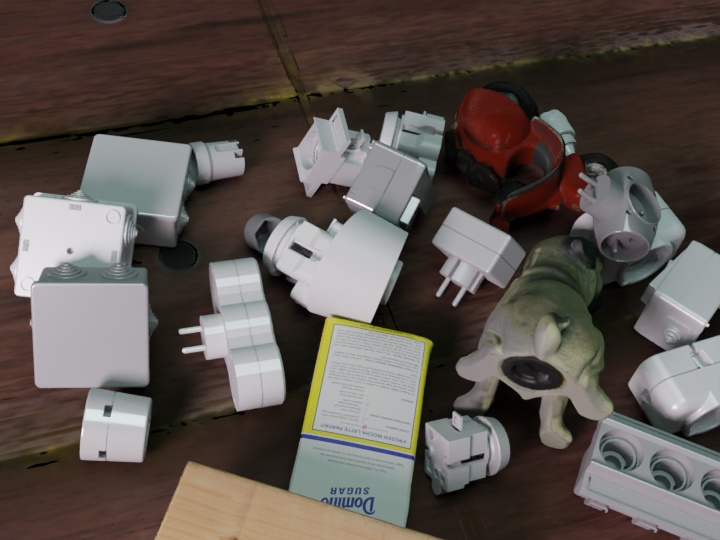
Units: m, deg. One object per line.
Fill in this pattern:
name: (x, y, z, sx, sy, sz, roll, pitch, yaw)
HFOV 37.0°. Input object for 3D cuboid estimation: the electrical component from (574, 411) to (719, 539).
electrical component: (0.236, 0.170, 0.847, 0.121, 0.063, 0.078, 21, 54, 7)

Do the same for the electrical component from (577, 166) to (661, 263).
electrical component: (0.221, -0.058, 0.944, 0.079, 0.044, 0.077, 31, 50, -22)

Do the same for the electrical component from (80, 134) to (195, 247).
electrical component: (-0.201, -0.070, 0.969, 0.100, 0.048, 0.099, 6, 53, -4)

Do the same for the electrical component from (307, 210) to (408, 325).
electrical component: (0.000, 0.000, 0.917, 0.064, 0.099, 0.099, 23, 54, 1)

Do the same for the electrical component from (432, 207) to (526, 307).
electrical component: (0.097, -0.004, 0.962, 0.066, 0.047, 0.076, 31, 87, 32)

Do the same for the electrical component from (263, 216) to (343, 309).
electrical component: (-0.047, -0.012, 0.942, 0.057, 0.058, 0.078, 29, 79, 18)

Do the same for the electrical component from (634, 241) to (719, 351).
electrical component: (0.287, 0.029, 0.960, 0.061, 0.061, 0.096, 34, 56, 16)

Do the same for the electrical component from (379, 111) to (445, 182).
electrical component: (0.047, -0.120, 1.038, 0.057, 0.058, 0.078, 14, 53, -2)

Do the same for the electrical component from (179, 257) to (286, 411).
electrical component: (-0.112, 0.054, 0.889, 0.074, 0.052, 0.138, -8, 55, -14)

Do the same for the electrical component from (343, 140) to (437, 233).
electrical component: (0.031, -0.067, 0.978, 0.061, 0.096, 0.061, 26, 84, 11)

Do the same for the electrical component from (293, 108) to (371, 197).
electrical component: (-0.022, -0.107, 1.011, 0.064, 0.081, 0.042, 10, 50, -30)

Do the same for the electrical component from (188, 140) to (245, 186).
electrical component: (-0.136, -0.102, 1.009, 0.046, 0.040, 0.040, -11, 56, -24)

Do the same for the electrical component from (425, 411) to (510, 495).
electrical component: (0.085, 0.142, 0.852, 0.055, 0.066, 0.048, -9, 21, -24)

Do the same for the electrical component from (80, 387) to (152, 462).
electrical component: (-0.187, 0.121, 0.828, 0.047, 0.055, 0.055, 7, 53, -7)

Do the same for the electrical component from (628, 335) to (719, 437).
electrical component: (0.286, 0.100, 0.912, 0.095, 0.053, 0.059, -14, 57, -18)

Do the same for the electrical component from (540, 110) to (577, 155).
electrical component: (0.201, -0.130, 1.081, 0.035, 0.035, 0.061, -16, 60, -19)

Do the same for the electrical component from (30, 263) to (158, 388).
electrical component: (-0.212, 0.044, 0.856, 0.100, 0.099, 0.048, 0, 19, -8)

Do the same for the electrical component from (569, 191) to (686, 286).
electrical component: (0.250, -0.027, 1.000, 0.095, 0.053, 0.059, -18, 58, -20)

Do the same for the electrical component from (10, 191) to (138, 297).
electrical component: (-0.238, -0.017, 0.898, 0.100, 0.048, 0.099, 7, 92, -4)
